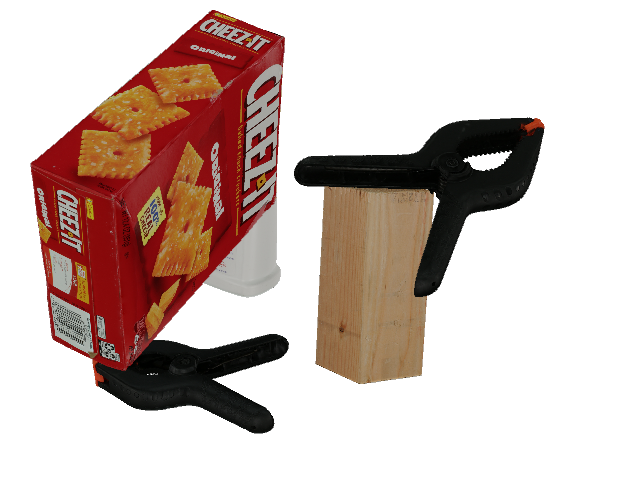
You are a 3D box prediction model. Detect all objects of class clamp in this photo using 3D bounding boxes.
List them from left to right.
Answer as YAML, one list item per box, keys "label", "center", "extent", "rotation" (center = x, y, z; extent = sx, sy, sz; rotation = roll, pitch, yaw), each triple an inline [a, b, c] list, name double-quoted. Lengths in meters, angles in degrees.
- label: "clamp"
  center: [-0.109, 0.113, 0.934]
  extent: [0.171, 0.039, 0.120]
  rotation: [10, 26, 10]
- label: "clamp"
  center: [0.106, -0.041, 0.859]
  extent: [0.209, 0.036, 0.165]
  rotation: [-21, 52, -21]

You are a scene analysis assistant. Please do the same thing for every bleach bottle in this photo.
- label: "bleach bottle"
  center: [-0.083, -0.077, 1.037]
  extent: [0.103, 0.251, 0.068]
  rotation: [19, 28, 27]

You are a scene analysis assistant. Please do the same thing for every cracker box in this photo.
- label: "cracker box"
  center: [-0.104, -0.037, 0.750]
  extent: [0.072, 0.164, 0.213]
  rotation: [23, 46, 17]

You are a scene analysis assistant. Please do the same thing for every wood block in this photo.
- label: "wood block"
  center: [0.058, 0.042, 1.176]
  extent: [0.090, 0.206, 0.091]
  rotation: [-3, 11, -34]
